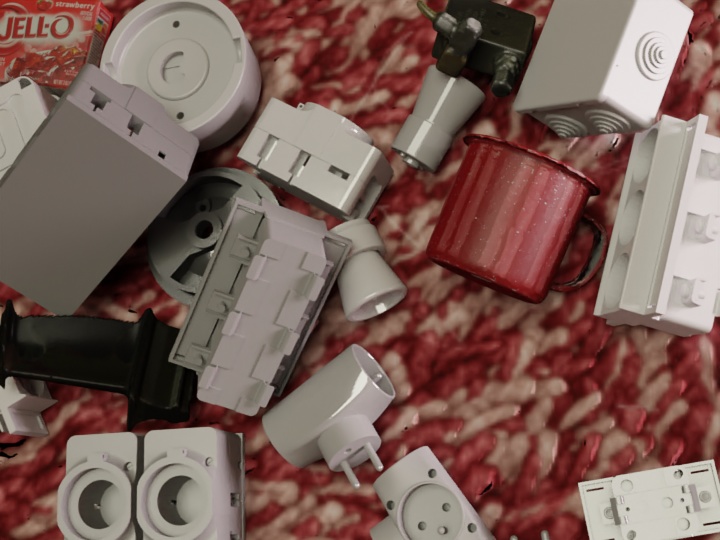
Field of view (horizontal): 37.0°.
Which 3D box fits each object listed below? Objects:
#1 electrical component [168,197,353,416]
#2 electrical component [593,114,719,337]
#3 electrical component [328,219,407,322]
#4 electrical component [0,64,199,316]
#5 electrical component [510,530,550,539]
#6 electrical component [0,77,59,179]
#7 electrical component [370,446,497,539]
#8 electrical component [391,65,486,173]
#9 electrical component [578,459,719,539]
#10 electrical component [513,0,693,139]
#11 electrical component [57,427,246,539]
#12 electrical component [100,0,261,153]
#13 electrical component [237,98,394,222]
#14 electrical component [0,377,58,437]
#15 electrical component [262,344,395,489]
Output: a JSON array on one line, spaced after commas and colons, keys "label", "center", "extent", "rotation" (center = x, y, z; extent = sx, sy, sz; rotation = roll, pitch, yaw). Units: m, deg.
[{"label": "electrical component", "center": [-0.064, 0.026, 0.682], "extent": [0.079, 0.063, 0.121], "rotation": [20, 111, -15]}, {"label": "electrical component", "center": [0.194, -0.024, 0.660], "extent": [0.063, 0.079, 0.121], "rotation": [16, 80, -5]}, {"label": "electrical component", "center": [0.000, 0.000, 0.713], "extent": [0.045, 0.045, 0.055], "rotation": [-28, 72, 6]}, {"label": "electrical component", "center": [-0.187, -0.051, 0.717], "extent": [0.089, 0.061, 0.150], "rotation": [35, 120, -20]}, {"label": "electrical component", "center": [0.108, 0.196, 0.639], "extent": [0.077, 0.044, 0.079], "rotation": [-12, 74, 11]}, {"label": "electrical component", "center": [-0.264, -0.079, 0.789], "extent": [0.113, 0.057, 0.078], "rotation": [-27, 72, 6]}, {"label": "electrical component", "center": [0.033, 0.163, 0.665], "extent": [0.079, 0.044, 0.077], "rotation": [-38, 71, 3]}, {"label": "electrical component", "center": [0.050, -0.099, 0.727], "extent": [0.044, 0.044, 0.065], "rotation": [30, 90, 18]}, {"label": "electrical component", "center": [0.171, 0.137, 0.628], "extent": [0.081, 0.064, 0.042], "rotation": [-13, 73, 11]}, {"label": "electrical component", "center": [0.154, -0.133, 0.683], "extent": [0.048, 0.100, 0.099], "rotation": [26, 81, -26]}, {"label": "electrical component", "center": [-0.133, 0.199, 0.689], "extent": [0.105, 0.060, 0.186], "rotation": [-5, 76, 12]}, {"label": "electrical component", "center": [-0.123, -0.136, 0.767], "extent": [0.108, 0.060, 0.108], "rotation": [-3, 76, 13]}, {"label": "electrical component", "center": [-0.028, -0.076, 0.735], "extent": [0.089, 0.050, 0.055], "rotation": [28, 85, 18]}, {"label": "electrical component", "center": [-0.257, 0.086, 0.757], "extent": [0.064, 0.042, 0.081], "rotation": [-31, 71, 8]}, {"label": "electrical component", "center": [-0.012, 0.100, 0.683], "extent": [0.077, 0.044, 0.079], "rotation": [-39, 58, 11]}]
